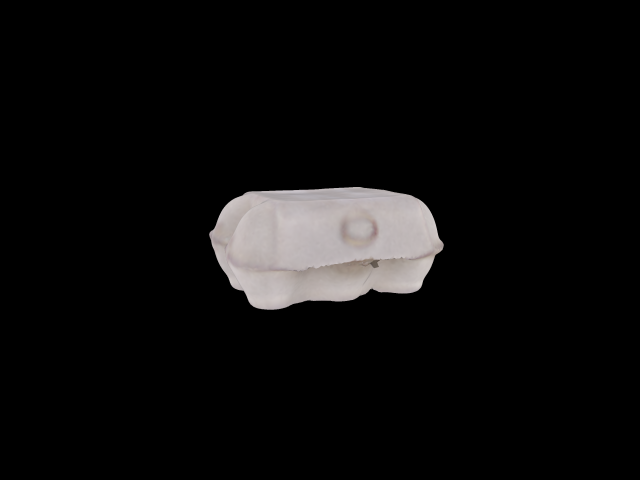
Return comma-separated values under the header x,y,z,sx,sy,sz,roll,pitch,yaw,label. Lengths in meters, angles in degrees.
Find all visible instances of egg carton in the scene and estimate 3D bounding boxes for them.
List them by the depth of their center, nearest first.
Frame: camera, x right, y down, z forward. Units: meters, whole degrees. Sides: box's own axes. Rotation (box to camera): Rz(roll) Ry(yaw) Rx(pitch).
x,y,z,sx,sy,sz,roll,pitch,yaw,label
0.004,0.001,0.400,0.151,0.069,0.107,-5,11,-24,egg carton
